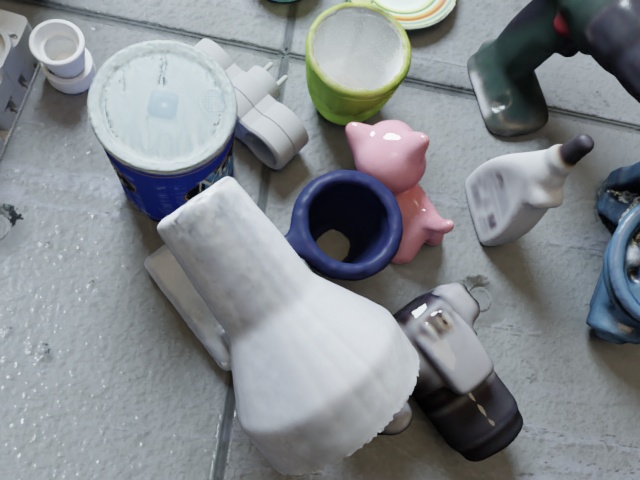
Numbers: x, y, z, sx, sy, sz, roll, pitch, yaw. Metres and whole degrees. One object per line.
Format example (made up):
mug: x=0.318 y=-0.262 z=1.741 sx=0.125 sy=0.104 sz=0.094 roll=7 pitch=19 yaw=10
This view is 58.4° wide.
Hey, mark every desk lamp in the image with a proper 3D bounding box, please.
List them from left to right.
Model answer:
desk lamp: x=-0.045 y=0.050 z=0.411 sx=0.118 sy=0.213 sz=0.203 roll=-39 pitch=85 yaw=-16

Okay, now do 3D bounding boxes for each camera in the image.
camera: x=0.097 y=0.123 z=0.477 sx=0.143 sy=0.100 sz=0.137 roll=-35 pitch=84 yaw=-16

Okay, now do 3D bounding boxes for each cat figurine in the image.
cat figurine: x=0.072 y=-0.051 z=0.507 sx=0.067 sy=0.117 sz=0.128 roll=-33 pitch=84 yaw=-16

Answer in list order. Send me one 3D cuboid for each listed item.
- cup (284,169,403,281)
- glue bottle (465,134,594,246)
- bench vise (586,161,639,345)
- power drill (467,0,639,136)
cup: x=0.005 y=0.002 z=0.494 sx=0.118 sy=0.095 sz=0.091 roll=-23 pitch=81 yaw=-14
glue bottle: x=0.181 y=-0.050 z=0.497 sx=0.037 sy=0.173 sz=0.078 roll=-8 pitch=77 yaw=-11
bench vise: x=0.312 y=-0.020 z=0.489 sx=0.121 sy=0.219 sz=0.207 roll=4 pitch=75 yaw=-9
power drill: x=0.218 y=-0.179 z=0.517 sx=0.076 sy=0.208 sz=0.229 roll=-13 pitch=79 yaw=-12
